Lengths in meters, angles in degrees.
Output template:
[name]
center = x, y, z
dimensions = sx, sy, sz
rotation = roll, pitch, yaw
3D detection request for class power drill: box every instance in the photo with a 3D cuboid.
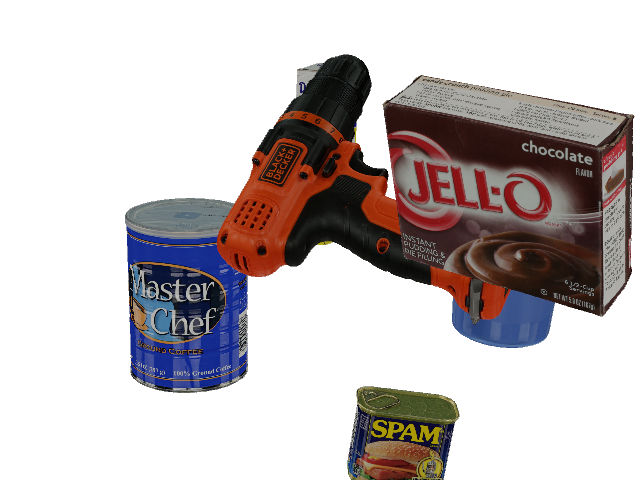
[power drill]
center = 0.048, -0.036, 0.693
dimensions = 0.188, 0.184, 0.057
rotation = 17, -30, 20

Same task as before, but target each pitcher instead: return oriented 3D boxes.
[pitcher]
center = 0.206, -0.010, 1.145
dimensions = 0.148, 0.243, 0.145
rotation = -9, 20, -38

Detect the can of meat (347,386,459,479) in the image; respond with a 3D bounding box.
[can of meat]
center = 0.080, 0.199, 1.066
dimensions = 0.102, 0.084, 0.057
rotation = 8, 17, -4

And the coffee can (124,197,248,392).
[coffee can]
center = -0.112, 0.044, 0.905
dimensions = 0.103, 0.140, 0.103
rotation = 1, 17, -1

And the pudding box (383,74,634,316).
[pudding box]
center = 0.088, -0.023, 0.499
dimensions = 0.114, 0.090, 0.039
rotation = 15, 43, 33

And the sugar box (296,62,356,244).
[sugar box]
center = 0.005, -0.090, 1.087
dimensions = 0.048, 0.176, 0.093
rotation = 4, 14, 17
